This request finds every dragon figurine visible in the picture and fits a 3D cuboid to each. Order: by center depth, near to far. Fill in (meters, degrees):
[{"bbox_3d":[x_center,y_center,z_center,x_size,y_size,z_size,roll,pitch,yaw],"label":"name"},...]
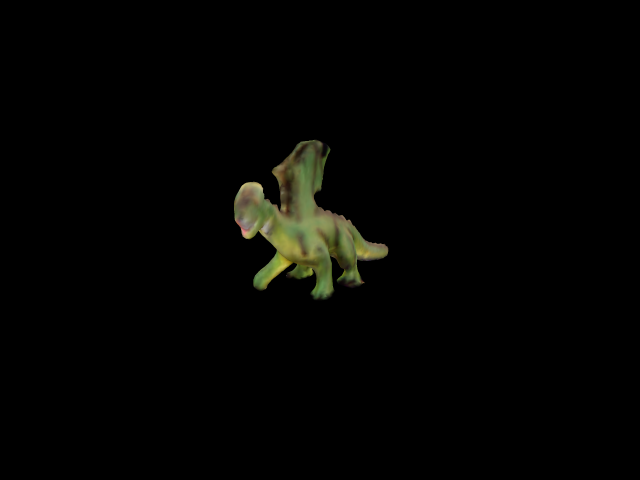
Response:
[{"bbox_3d":[0.003,-0.043,0.850,0.122,0.240,0.414,8,16,35],"label":"dragon figurine"}]
